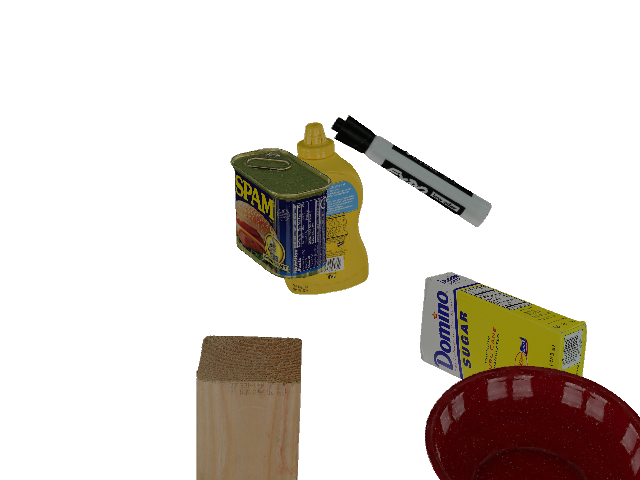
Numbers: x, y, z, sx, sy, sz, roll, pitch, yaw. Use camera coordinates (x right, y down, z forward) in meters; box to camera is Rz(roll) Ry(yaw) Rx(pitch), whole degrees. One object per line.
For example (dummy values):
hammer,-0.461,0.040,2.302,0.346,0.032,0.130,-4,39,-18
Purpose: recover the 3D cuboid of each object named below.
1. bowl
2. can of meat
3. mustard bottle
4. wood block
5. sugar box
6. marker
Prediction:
bowl,0.155,0.163,0.768,0.162,0.055,0.162,-1,35,0
can of meat,-0.036,-0.023,0.934,0.057,0.084,0.102,-15,31,-29
mustard bottle,0.000,-0.037,1.187,0.096,0.192,0.058,-9,25,-9
wood block,-0.064,0.197,0.956,0.090,0.206,0.091,2,20,-2
sugar box,0.172,0.100,1.037,0.048,0.093,0.177,-12,21,-40
marker,0.061,-0.048,0.726,0.121,0.020,0.020,32,-2,-3
